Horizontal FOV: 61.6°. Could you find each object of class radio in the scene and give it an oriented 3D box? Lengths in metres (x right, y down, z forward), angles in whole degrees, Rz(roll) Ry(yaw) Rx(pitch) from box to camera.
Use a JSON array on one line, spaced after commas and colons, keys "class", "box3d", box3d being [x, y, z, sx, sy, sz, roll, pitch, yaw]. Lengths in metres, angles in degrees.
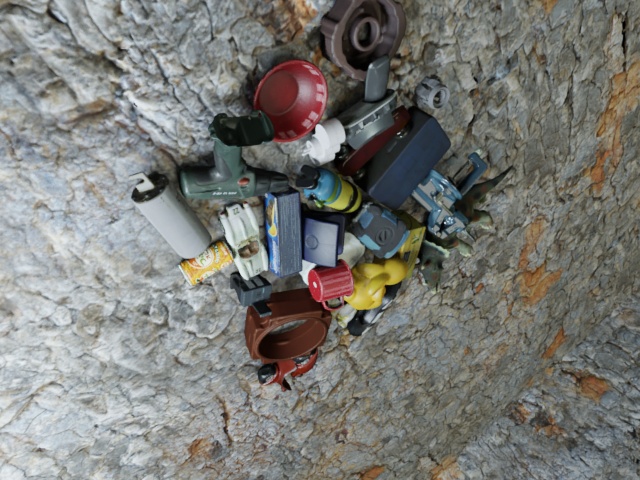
[{"class": "radio", "box3d": [0.200, -0.187, 1.282, 0.229, 0.073, 0.131, -50, 138, 8]}]

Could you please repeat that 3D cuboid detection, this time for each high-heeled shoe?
[{"class": "high-heeled shoe", "box3d": [0.167, 0.172, 1.545, 0.249, 0.086, 0.145, -47, 161, -11]}]

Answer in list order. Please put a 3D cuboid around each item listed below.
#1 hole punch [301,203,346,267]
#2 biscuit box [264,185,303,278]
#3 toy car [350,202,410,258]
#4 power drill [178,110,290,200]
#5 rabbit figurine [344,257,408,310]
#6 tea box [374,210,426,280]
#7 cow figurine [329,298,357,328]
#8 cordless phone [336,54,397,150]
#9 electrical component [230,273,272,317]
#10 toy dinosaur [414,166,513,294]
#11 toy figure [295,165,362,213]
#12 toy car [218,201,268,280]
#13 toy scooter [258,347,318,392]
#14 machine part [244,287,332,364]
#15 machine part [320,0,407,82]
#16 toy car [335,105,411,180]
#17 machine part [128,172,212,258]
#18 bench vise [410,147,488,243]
[{"class": "hole punch", "box3d": [-0.002, -0.004, 1.216, 0.116, 0.092, 0.142, 4, 113, 4]}, {"class": "biscuit box", "box3d": [-0.081, -0.017, 1.186, 0.063, 0.059, 0.202, -16, 121, -29]}, {"class": "toy car", "box3d": [0.133, -0.034, 1.324, 0.161, 0.103, 0.109, 34, 96, -30]}, {"class": "power drill", "box3d": [-0.145, -0.150, 1.009, 0.232, 0.086, 0.207, -9, 160, -24]}, {"class": "rabbit figurine", "box3d": [0.138, 0.094, 1.365, 0.173, 0.122, 0.162, -28, 162, 18]}, {"class": "tea box", "box3d": [0.208, 0.017, 1.427, 0.068, 0.098, 0.169, -14, 128, -31]}, {"class": "cow figurine", "box3d": [0.050, 0.159, 1.438, 0.098, 0.068, 0.167, -45, 141, -8]}, {"class": "cordless phone", "box3d": [0.088, -0.277, 1.065, 0.146, 0.089, 0.184, -35, 163, -8]}, {"class": "electrical component", "box3d": [-0.150, 0.119, 1.219, 0.075, 0.119, 0.047, -11, 128, -28]}, {"class": "toy dinosaur", "box3d": [0.369, -0.056, 1.487, 0.192, 0.131, 0.404, 15, 106, -44]}, {"class": "toy figure", "box3d": [0.022, -0.107, 1.182, 0.082, 0.089, 0.180, -49, 150, 12]}, {"class": "toy car", "box3d": [-0.163, 0.002, 1.163, 0.073, 0.056, 0.201, -28, 135, -18]}, {"class": "toy scooter", "box3d": [-0.080, 0.361, 1.493, 0.184, 0.075, 0.135, -29, 135, -12]}, {"class": "machine part", "box3d": [-0.080, 0.216, 1.330, 0.201, 0.087, 0.200, -8, 138, -21]}, {"class": "machine part", "box3d": [0.083, -0.401, 1.038, 0.179, 0.056, 0.179, -21, 133, -25]}, {"class": "toy car", "box3d": [0.116, -0.222, 1.203, 0.202, 0.053, 0.089, -44, 129, 5]}, {"class": "machine part", "box3d": [-0.279, -0.043, 1.024, 0.079, 0.079, 0.242, -36, 136, -9]}, {"class": "bench vise", "box3d": [0.347, -0.126, 1.370, 0.223, 0.129, 0.240, 41, 94, -5]}]
